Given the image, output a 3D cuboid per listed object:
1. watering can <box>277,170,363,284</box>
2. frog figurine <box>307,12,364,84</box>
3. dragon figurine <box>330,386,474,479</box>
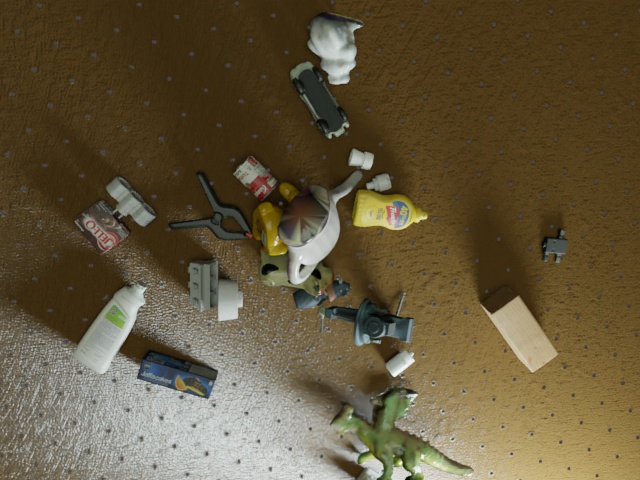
[{"bbox_3d":[0.004,-0.062,1.226,0.104,0.220,0.352,22,74,19],"label":"watering can"},{"bbox_3d":[0.028,-0.462,1.246,0.138,0.123,0.157,23,110,26],"label":"frog figurine"},{"bbox_3d":[0.229,0.534,1.432,0.410,0.122,0.242,2,92,-5],"label":"dragon figurine"}]
